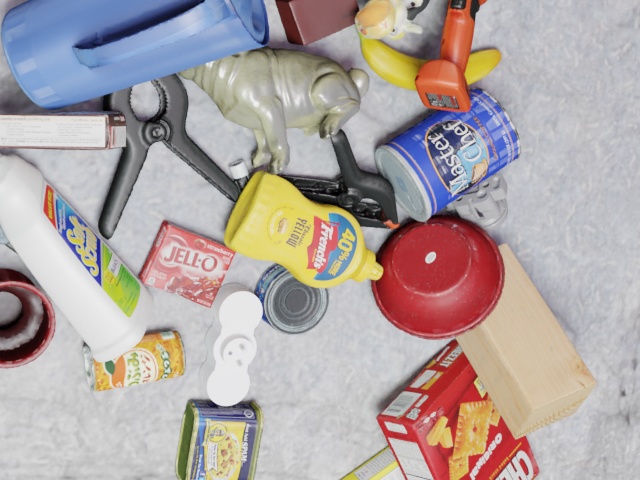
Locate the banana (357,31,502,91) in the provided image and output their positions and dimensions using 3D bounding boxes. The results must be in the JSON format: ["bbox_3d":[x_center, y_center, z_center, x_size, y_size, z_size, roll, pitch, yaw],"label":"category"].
[{"bbox_3d":[0.127,-0.209,1.259,0.197,0.037,0.070,8,100,-24],"label":"banana"}]

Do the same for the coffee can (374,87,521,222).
[{"bbox_3d":[0.150,-0.101,1.259,0.140,0.103,0.103,-33,113,-12],"label":"coffee can"}]

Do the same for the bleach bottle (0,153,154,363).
[{"bbox_3d":[-0.276,0.006,1.110,0.068,0.102,0.250,-28,115,19],"label":"bleach bottle"}]

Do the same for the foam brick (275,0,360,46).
[{"bbox_3d":[-0.002,-0.255,1.186,0.078,0.051,0.053,-25,112,-15],"label":"foam brick"}]

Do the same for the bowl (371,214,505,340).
[{"bbox_3d":[0.135,0.033,1.256,0.162,0.162,0.055,-44,153,-8],"label":"bowl"}]

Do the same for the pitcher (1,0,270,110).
[{"bbox_3d":[-0.181,-0.209,1.026,0.243,0.149,0.145,-18,72,14],"label":"pitcher"}]

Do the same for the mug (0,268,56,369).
[{"bbox_3d":[-0.334,0.067,1.110,0.093,0.082,0.117,-31,113,-13],"label":"mug"}]

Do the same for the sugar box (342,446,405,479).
[{"bbox_3d":[0.052,0.347,1.361,0.176,0.048,0.093,-31,112,-10],"label":"sugar box"}]

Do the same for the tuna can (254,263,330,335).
[{"bbox_3d":[-0.033,0.069,1.263,0.086,0.034,0.086,-6,105,-22],"label":"tuna can"}]

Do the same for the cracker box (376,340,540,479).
[{"bbox_3d":[0.181,0.261,1.354,0.164,0.072,0.213,-40,115,-32],"label":"cracker box"}]

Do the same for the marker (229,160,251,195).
[{"bbox_3d":[-0.075,-0.034,1.228,0.020,0.020,0.121,-27,112,-15],"label":"marker"}]

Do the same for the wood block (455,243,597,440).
[{"bbox_3d":[0.230,0.120,1.287,0.090,0.206,0.090,-19,151,-18],"label":"wood block"}]

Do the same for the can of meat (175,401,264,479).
[{"bbox_3d":[-0.119,0.241,1.257,0.083,0.057,0.102,6,100,-22],"label":"can of meat"}]

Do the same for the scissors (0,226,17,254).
[{"bbox_3d":[-0.355,0.000,1.122,0.096,0.016,0.201,-37,114,-9],"label":"scissors"}]

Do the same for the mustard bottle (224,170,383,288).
[{"bbox_3d":[-0.008,0.002,1.215,0.191,0.058,0.096,26,87,-26],"label":"mustard bottle"}]

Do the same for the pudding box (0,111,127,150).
[{"bbox_3d":[-0.259,-0.110,1.074,0.113,0.090,0.039,-1,98,1],"label":"pudding box"}]

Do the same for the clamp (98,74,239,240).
[{"bbox_3d":[-0.188,-0.109,1.150,0.164,0.036,0.210,-25,110,-23],"label":"clamp"}]

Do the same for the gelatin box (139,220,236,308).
[{"bbox_3d":[-0.150,0.028,1.206,0.089,0.030,0.073,23,93,-26],"label":"gelatin box"}]

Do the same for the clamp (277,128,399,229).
[{"bbox_3d":[0.021,-0.057,1.241,0.120,0.039,0.171,-23,134,30],"label":"clamp"}]

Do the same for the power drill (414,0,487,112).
[{"bbox_3d":[0.150,-0.247,1.174,0.057,0.184,0.187,11,81,17],"label":"power drill"}]
